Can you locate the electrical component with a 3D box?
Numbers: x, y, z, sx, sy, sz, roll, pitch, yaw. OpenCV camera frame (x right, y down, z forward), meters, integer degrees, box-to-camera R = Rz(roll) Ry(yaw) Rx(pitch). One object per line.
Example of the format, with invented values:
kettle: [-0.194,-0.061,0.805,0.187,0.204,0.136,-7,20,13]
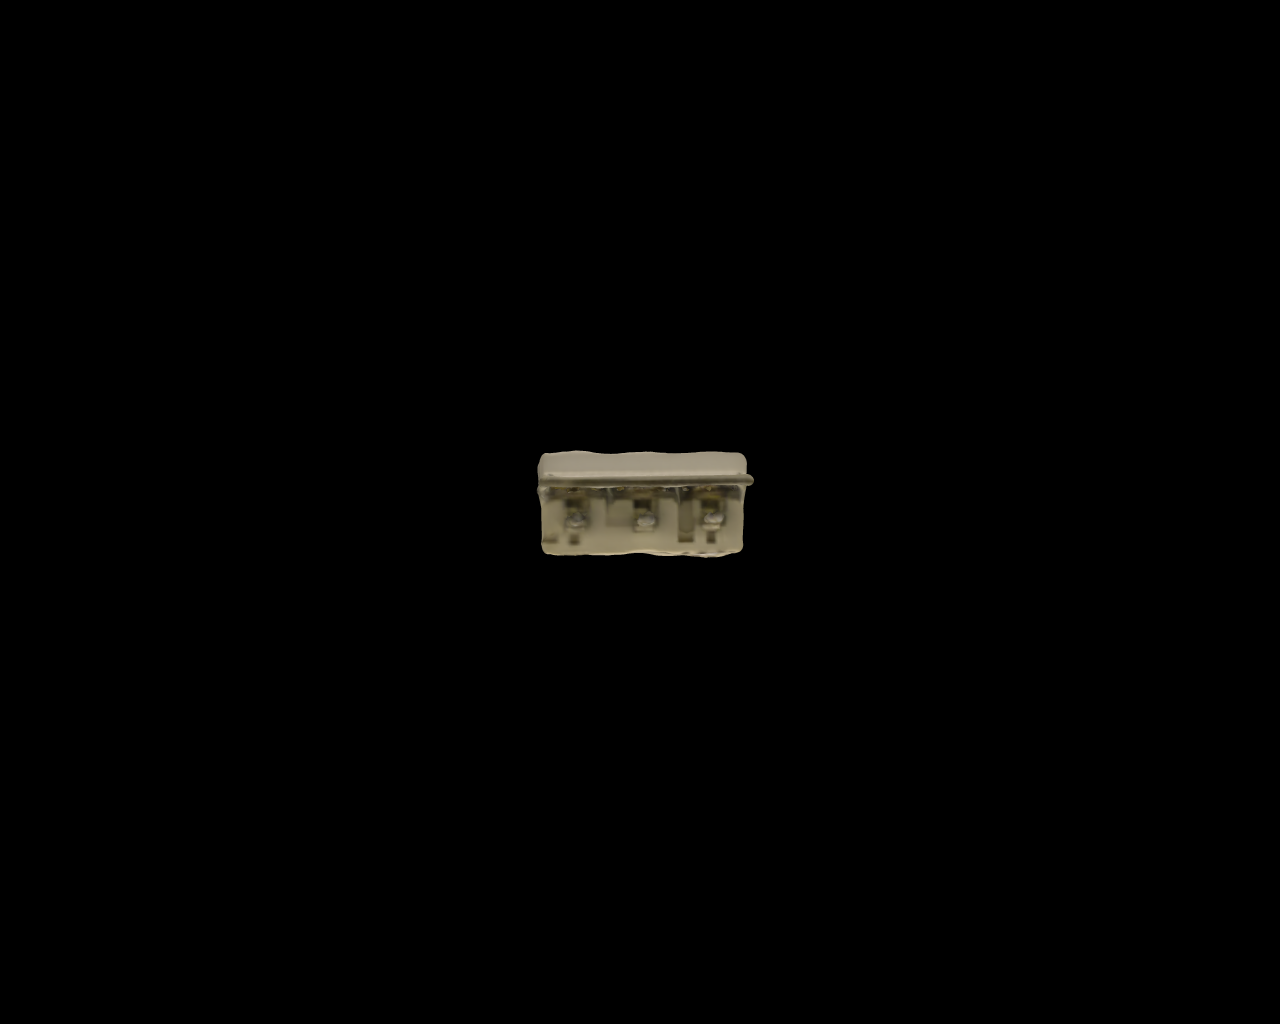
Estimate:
electrical component: [0.001,-0.003,0.650,0.121,0.063,0.078,0,-4,-7]
